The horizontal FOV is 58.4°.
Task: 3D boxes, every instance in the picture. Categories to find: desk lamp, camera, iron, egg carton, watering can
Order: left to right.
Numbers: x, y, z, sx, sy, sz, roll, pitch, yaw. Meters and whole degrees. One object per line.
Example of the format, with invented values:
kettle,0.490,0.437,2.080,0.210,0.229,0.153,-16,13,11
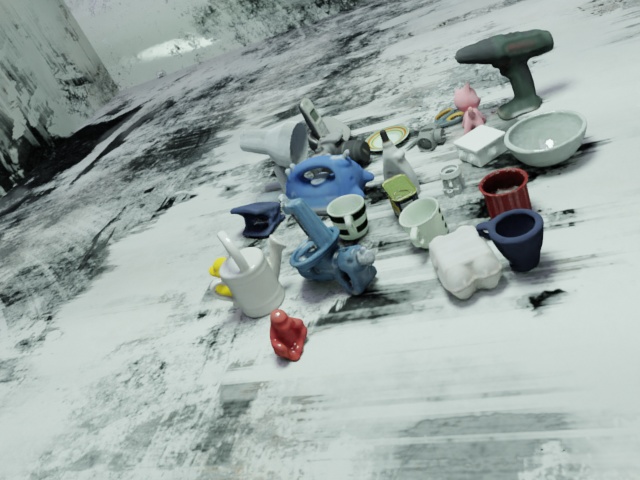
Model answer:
watering can,-0.150,0.054,1.182,0.100,0.194,0.173,15,50,47
desk lamp,-0.111,-0.206,1.516,0.202,0.214,0.118,-5,37,30
iron,-0.005,-0.149,1.425,0.257,0.142,0.119,-5,38,31
camera,0.055,-0.231,1.541,0.136,0.101,0.143,1,40,36
egg carton,0.258,0.037,1.034,0.107,0.069,0.150,-23,32,5

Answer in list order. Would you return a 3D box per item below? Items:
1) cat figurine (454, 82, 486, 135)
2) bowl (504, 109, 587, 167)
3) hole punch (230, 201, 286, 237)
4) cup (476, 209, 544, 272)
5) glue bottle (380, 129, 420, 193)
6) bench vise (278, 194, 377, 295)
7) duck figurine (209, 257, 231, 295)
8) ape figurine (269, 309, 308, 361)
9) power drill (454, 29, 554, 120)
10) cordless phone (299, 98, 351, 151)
cat figurine,0.377,-0.336,1.448,0.067,0.118,0.128,-15,33,17
bowl,0.484,-0.206,1.222,0.167,0.075,0.167,-18,32,12
hole punch,-0.160,-0.070,1.469,0.108,0.091,0.101,2,41,37
cup,0.335,0.007,0.998,0.117,0.095,0.092,3,42,38
glue bottle,0.171,-0.176,1.309,0.077,0.173,0.037,3,42,38
bench vise,0.014,-0.004,1.124,0.206,0.220,0.121,-6,37,29
duck figurine,-0.204,0.077,1.291,0.104,0.086,0.077,-7,37,28
ape figurine,-0.065,0.167,1.054,0.078,0.092,0.076,-37,33,-16
power drill,0.463,-0.410,1.408,0.229,0.209,0.075,-21,32,8
cordless phone,0.008,-0.341,1.656,0.094,0.185,0.148,-7,37,28
